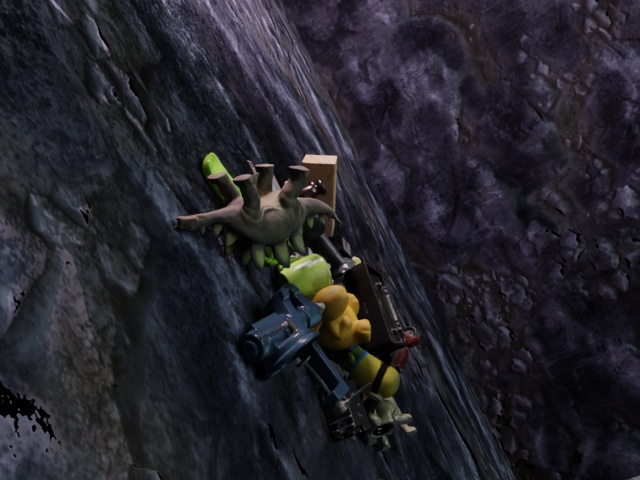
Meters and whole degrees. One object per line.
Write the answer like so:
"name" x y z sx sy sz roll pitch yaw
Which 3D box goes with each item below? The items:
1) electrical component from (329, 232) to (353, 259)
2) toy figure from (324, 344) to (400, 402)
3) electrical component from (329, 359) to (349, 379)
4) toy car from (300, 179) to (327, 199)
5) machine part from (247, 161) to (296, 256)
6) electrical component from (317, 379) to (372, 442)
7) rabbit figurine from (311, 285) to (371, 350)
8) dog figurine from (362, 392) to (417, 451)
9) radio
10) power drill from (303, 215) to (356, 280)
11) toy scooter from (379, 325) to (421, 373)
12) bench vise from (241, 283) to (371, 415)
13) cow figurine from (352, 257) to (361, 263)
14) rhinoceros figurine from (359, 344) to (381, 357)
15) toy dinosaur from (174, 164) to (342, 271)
"electrical component" 0.055 0.020 1.498 0.074 0.048 0.119 48 23 -29
"toy figure" 0.096 0.289 1.216 0.180 0.089 0.082 40 29 19
"electrical component" 0.014 0.262 1.122 0.094 0.021 0.063 26 -3 22
"toy car" -0.039 -0.107 1.287 0.053 0.089 0.202 65 -7 -6
"machine part" -0.110 -0.073 1.240 0.243 0.079 0.079 63 15 -1
"electrical component" 0.056 0.355 1.132 0.134 0.058 0.115 27 41 -65
"rabbit figurine" 0.020 0.155 1.151 0.173 0.162 0.122 81 -3 -54
"dog figurine" 0.130 0.379 1.282 0.172 0.121 0.191 66 -2 -48
"radio" 0.144 0.178 1.382 0.131 0.073 0.229 29 40 -57
"power drill" -0.003 -0.004 1.370 0.207 0.086 0.232 59 -7 -11
"toy scooter" 0.194 0.311 1.493 0.075 0.184 0.135 44 45 -34
"bench vise" -0.025 0.199 0.956 0.241 0.129 0.223 49 20 12
"cow figurine" 0.094 0.127 1.601 0.068 0.098 0.167 -43 117 -34
"rhinoceros figurine" 0.118 0.274 1.420 0.112 0.073 0.190 56 28 -6
"toy dinosaur" -0.087 -0.048 1.049 0.471 0.105 0.198 -16 115 -50
